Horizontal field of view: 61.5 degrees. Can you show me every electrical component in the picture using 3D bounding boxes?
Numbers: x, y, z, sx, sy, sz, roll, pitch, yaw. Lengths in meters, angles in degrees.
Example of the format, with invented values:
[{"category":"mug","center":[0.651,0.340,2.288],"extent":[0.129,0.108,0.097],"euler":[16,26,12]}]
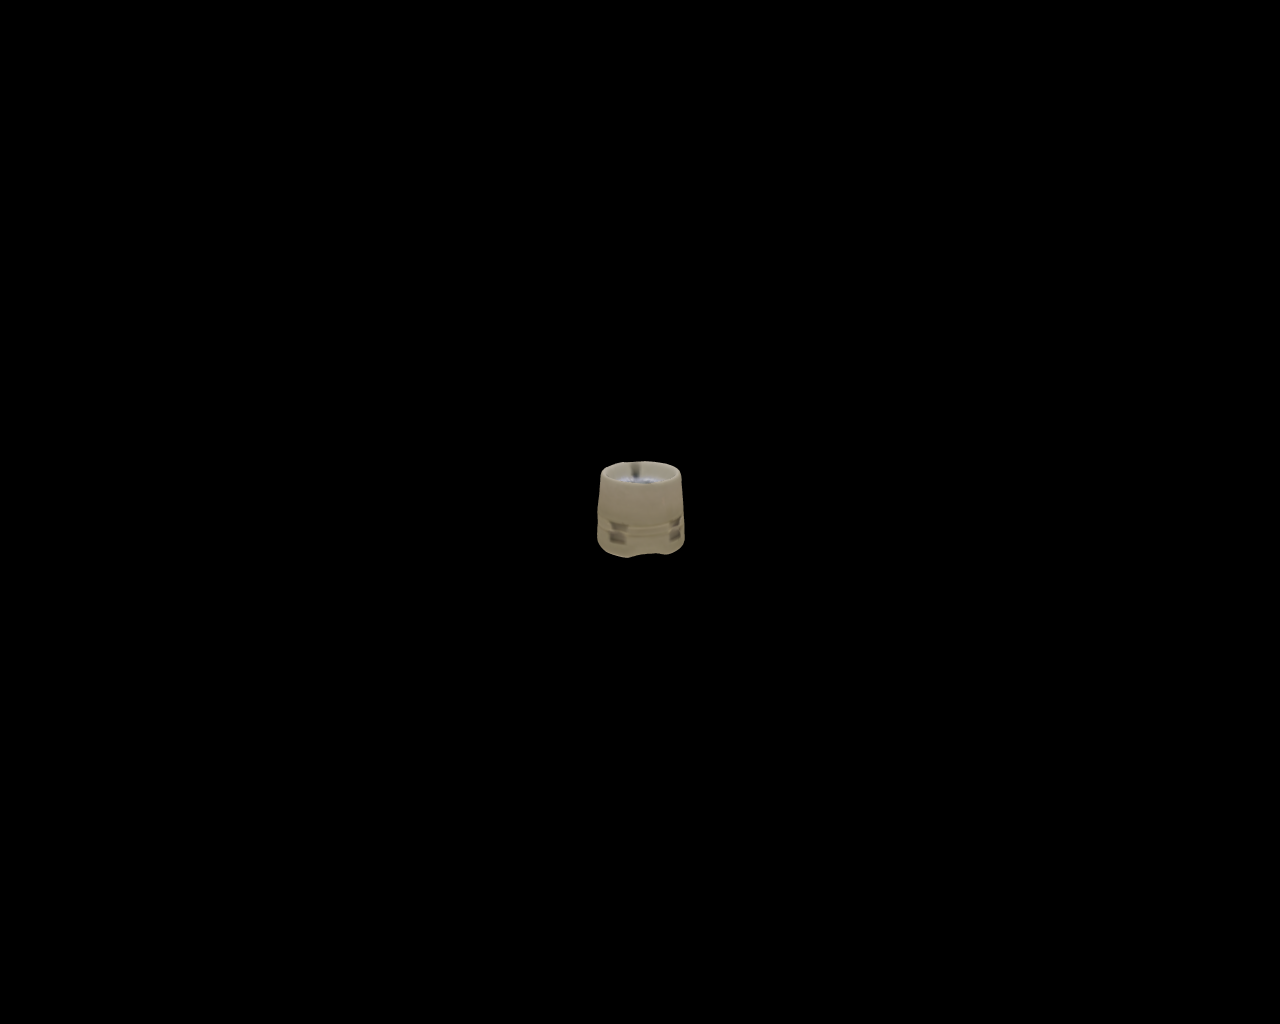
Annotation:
[{"category":"electrical component","center":[0.001,-0.003,0.650],"extent":[0.055,0.047,0.055],"euler":[0,20,0]}]
